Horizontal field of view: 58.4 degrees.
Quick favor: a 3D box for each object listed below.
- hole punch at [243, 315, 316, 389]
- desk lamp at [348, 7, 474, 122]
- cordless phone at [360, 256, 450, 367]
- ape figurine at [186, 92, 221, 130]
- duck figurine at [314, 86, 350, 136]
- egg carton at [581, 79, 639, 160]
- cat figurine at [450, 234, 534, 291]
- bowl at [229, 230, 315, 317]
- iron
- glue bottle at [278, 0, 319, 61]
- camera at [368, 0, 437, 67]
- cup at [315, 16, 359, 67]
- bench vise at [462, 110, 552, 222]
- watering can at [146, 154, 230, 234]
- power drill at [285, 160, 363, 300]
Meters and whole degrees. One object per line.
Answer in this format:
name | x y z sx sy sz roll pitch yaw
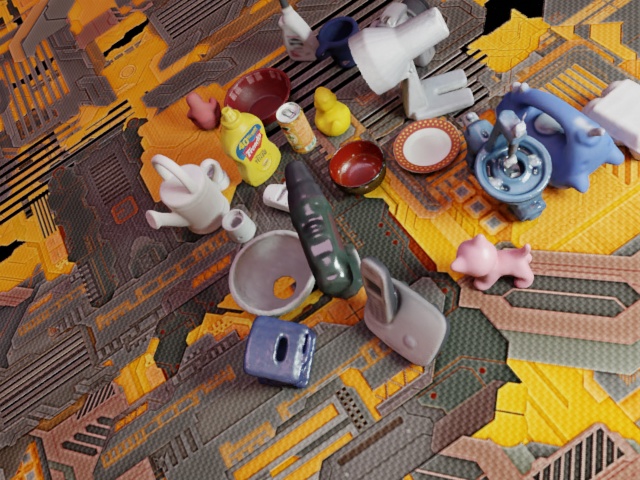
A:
hole punch | -0.065 0.185 0.955 0.101 0.091 0.108 0 61 20
desk lamp | 0.175 -0.333 1.095 0.203 0.214 0.118 -16 57 11
cordless phone | 0.123 0.105 0.878 0.147 0.185 0.094 32 76 32
ape figurine | -0.273 -0.302 1.311 0.077 0.092 0.076 -17 57 10
duck figurine | 0.018 -0.275 1.195 0.077 0.086 0.104 -24 56 5
egg carton | 0.534 -0.207 0.982 0.107 0.070 0.150 -40 56 -6
cat figurine | 0.272 0.029 0.909 0.127 0.118 0.067 -8 59 15
bowl | -0.075 0.070 1.035 0.167 0.075 0.167 -9 59 15
iron | 0.390 -0.203 0.987 0.118 0.142 0.257 -38 56 -4
glue bottle | -0.058 -0.477 1.286 0.078 0.173 0.037 5 63 22
camera | 0.191 -0.466 1.235 0.142 0.101 0.137 27 73 30
cup | 0.042 -0.419 1.265 0.091 0.095 0.118 34 77 32
bench vise | 0.287 -0.148 0.944 0.121 0.220 0.206 -44 57 -8
watering can | -0.266 -0.093 1.125 0.100 0.194 0.173 6 64 23
power drill | 0.009 0.003 0.963 0.075 0.209 0.229 -23 56 6
